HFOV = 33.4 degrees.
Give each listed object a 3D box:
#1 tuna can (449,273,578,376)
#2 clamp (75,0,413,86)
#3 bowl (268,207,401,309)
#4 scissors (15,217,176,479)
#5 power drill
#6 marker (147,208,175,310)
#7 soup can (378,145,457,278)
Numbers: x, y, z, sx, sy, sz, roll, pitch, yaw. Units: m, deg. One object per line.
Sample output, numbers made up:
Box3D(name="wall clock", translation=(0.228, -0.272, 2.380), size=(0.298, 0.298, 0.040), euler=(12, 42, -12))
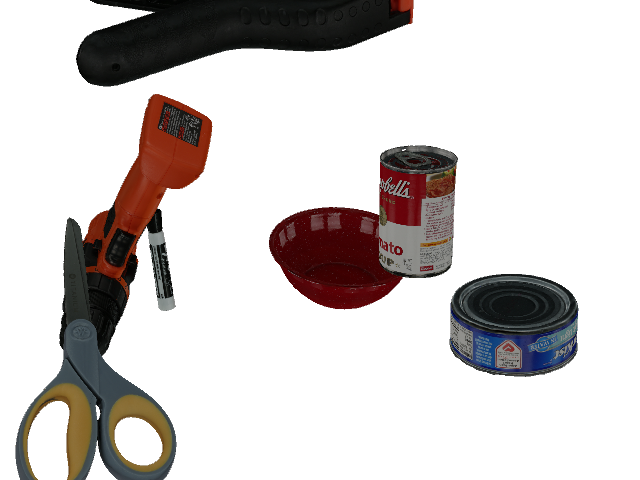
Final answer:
Box3D(name="tuna can", translation=(0.130, 0.055, 0.717), size=(0.086, 0.034, 0.086), euler=(-3, 25, 1))
Box3D(name="clamp", translation=(-0.038, -0.108, 0.507), size=(0.171, 0.039, 0.120), euler=(-3, 40, 0))
Box3D(name="bowl", translation=(0.023, 0.026, 1.161), size=(0.162, 0.055, 0.162), euler=(3, 33, -2))
Box3D(name="scissors", translation=(-0.125, 0.068, 0.634), size=(0.096, 0.201, 0.016), euler=(14, -45, -9))
Box3D(name="power drill", translation=(-0.156, -0.013, 0.871), size=(0.057, 0.188, 0.184), euler=(24, 30, -18))
Box3D(name="marker", translation=(-0.177, 0.019, 1.173), size=(0.020, 0.121, 0.020), euler=(-5, 22, 2))
Box3D(name="soup can", translation=(0.086, -0.026, 0.947), size=(0.068, 0.102, 0.068), euler=(0, 23, 0))
